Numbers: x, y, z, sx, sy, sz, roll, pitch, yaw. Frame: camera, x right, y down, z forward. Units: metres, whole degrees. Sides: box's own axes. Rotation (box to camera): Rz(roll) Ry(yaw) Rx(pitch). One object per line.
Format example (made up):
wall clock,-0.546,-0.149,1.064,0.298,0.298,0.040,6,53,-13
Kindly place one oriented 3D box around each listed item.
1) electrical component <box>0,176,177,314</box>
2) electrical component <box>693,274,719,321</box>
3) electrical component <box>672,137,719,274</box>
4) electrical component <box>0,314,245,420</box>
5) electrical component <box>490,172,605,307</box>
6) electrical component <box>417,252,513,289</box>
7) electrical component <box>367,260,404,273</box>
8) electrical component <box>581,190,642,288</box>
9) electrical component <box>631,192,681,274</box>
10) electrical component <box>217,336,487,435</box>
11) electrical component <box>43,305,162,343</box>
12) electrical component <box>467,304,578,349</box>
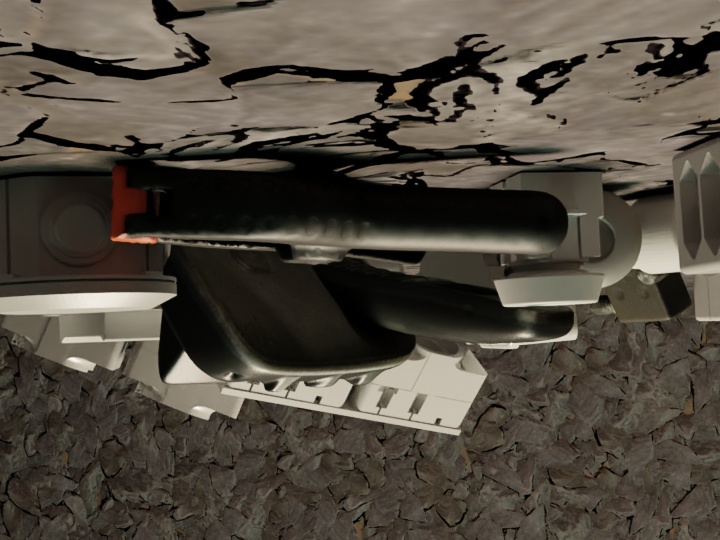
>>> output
electrical component,-0.116,-0.009,0.438,0.080,0.051,0.080,-3,177,0
electrical component,0.254,-0.001,0.689,0.047,0.065,0.077,-2,178,-14
electrical component,0.164,-0.025,0.391,0.077,0.047,0.066,-2,176,-8
electrical component,-0.177,0.058,0.834,0.186,0.060,0.105,23,173,-8
electrical component,0.083,-0.012,0.476,0.048,0.055,0.066,-2,176,-11
electrical component,0.075,-0.006,0.616,0.056,0.050,0.089,-1,176,-27
electrical component,0.000,0.000,0.710,0.055,0.045,0.045,-3,176,7
electrical component,0.113,-0.017,0.536,0.048,0.048,0.062,-3,-176,7
electrical component,0.150,-0.018,0.555,0.040,0.040,0.078,0,176,-34
electrical component,-0.014,0.048,0.759,0.186,0.060,0.105,14,-157,-28
electrical component,-0.108,0.008,0.619,0.079,0.063,0.121,-6,175,43
electrical component,0.107,0.015,0.755,0.057,0.078,0.113,-5,177,-5
